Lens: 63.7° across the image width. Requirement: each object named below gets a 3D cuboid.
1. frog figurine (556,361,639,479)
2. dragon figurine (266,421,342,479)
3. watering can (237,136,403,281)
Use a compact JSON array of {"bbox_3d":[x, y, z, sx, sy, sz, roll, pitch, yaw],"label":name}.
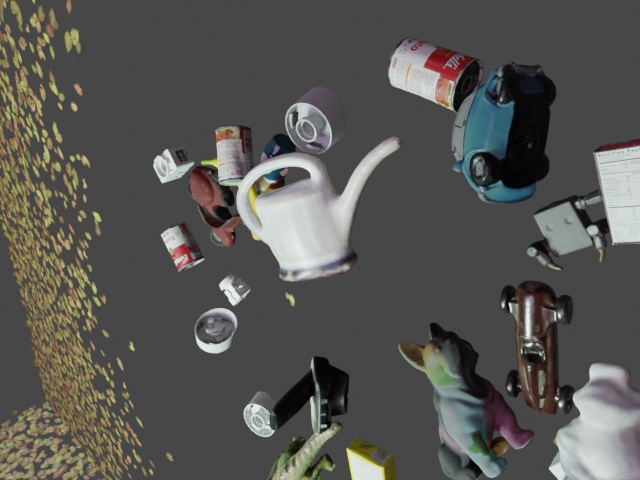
[{"bbox_3d":[0.364,0.239,0.644,0.136,0.121,0.163,-27,53,37],"label":"frog figurine"},{"bbox_3d":[-0.102,0.540,1.141,0.124,0.245,0.401,46,137,24],"label":"dragon figurine"},{"bbox_3d":[0.003,-0.043,0.856,0.346,0.105,0.222,-9,107,36],"label":"watering can"}]
